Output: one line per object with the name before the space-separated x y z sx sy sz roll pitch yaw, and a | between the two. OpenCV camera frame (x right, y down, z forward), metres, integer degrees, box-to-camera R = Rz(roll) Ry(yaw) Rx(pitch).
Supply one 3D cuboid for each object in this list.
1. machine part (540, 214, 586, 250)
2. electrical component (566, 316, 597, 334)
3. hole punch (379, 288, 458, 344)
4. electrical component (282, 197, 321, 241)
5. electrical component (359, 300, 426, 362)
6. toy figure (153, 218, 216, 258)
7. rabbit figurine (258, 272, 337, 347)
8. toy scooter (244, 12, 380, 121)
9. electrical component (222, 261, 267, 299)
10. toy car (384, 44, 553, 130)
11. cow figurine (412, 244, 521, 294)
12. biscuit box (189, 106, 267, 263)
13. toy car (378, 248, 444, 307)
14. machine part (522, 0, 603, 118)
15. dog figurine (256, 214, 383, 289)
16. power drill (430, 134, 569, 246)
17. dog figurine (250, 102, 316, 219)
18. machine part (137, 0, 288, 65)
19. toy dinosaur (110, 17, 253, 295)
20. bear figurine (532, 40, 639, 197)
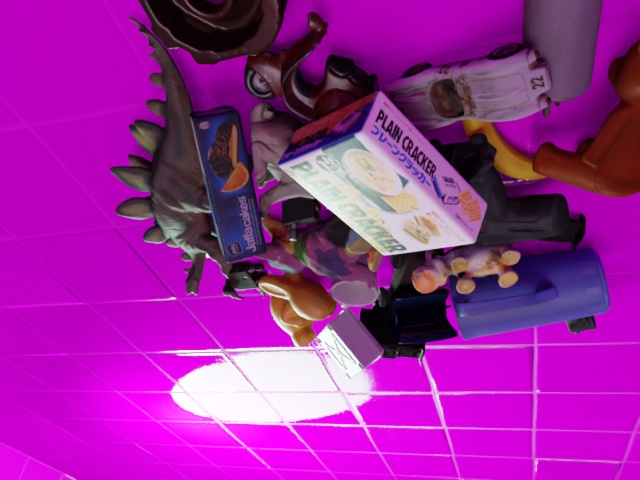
machine part | 0.345 -0.025 0.840 0.139 0.039 0.084 12 137 -1
electrical component | 0.470 0.129 0.977 0.048 0.075 0.119 -18 130 31
hole punch | 0.186 0.151 0.985 0.142 0.092 0.115 -10 157 0
electrical component | -0.029 -0.046 0.847 0.063 0.094 0.021 -10 159 25
electrical component | 0.143 0.176 1.072 0.134 0.115 0.058 5 140 3
toy figure | -0.222 -0.010 0.961 0.154 0.064 0.058 27 177 -13
rabbit figurine | -0.030 0.108 1.012 0.162 0.122 0.173 53 162 -5
toy scooter | 0.004 -0.200 0.662 0.184 0.075 0.135 26 139 -13
electrical component | -0.149 0.083 1.071 0.102 0.045 0.078 -5 141 18
toy car | 0.168 -0.173 0.628 0.202 0.056 0.073 5 133 45
cow figurine | 0.228 0.036 0.870 0.167 0.098 0.068 -9 116 6
biscuit box | -0.122 -0.073 0.725 0.063 0.059 0.202 -15 114 -13
toy car | 0.160 0.066 0.978 0.089 0.053 0.202 -5 147 -9
machine part | 0.253 -0.234 0.563 0.079 0.079 0.242 -4 139 16
dog figurine | -0.002 -0.003 0.887 0.219 0.108 0.191 11 143 2
power drill | 0.213 -0.054 0.764 0.232 0.086 0.207 -1 145 44
dog figurine | 0.001 -0.119 0.761 0.191 0.121 0.172 -7 144 -3
machine part | -0.124 -0.283 0.597 0.179 0.056 0.179 7 141 5
toy dinosaur | -0.208 -0.087 0.814 0.199 0.105 0.470 11 128 -2
bear figurine | 0.353 -0.154 0.630 0.120 0.132 0.195 -12 120 -23
